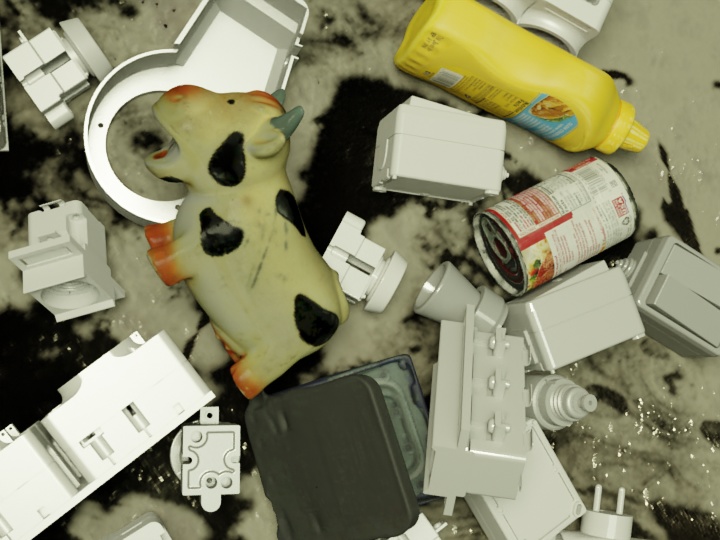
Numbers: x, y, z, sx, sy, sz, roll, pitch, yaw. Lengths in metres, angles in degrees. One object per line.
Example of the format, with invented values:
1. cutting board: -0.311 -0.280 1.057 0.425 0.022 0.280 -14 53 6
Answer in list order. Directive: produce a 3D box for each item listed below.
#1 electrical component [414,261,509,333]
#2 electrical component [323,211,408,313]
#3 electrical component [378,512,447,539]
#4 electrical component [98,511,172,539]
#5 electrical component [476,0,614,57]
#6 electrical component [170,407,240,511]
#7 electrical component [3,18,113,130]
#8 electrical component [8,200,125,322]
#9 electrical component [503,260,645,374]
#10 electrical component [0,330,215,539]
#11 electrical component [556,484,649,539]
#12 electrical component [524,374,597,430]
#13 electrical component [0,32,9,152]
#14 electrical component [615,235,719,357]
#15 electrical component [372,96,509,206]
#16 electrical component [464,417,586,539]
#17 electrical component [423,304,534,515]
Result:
1. electrical component: 0.073 0.026 0.779 0.055 0.045 0.045 34 79 -9
2. electrical component: 0.000 0.000 0.764 0.055 0.048 0.066 28 80 -2
3. electrical component: 0.040 0.206 0.757 0.066 0.048 0.055 -35 86 -14
4. electrical component: -0.161 0.204 0.703 0.089 0.056 0.050 -31 93 -14
5. electrical component: 0.101 -0.214 0.782 0.150 0.089 0.061 27 80 -10
6. electrical component: -0.103 0.125 0.723 0.048 0.055 0.066 1 85 -13
7. electrical component: -0.202 -0.138 0.727 0.055 0.048 0.066 -35 94 -6
8. electrical component: -0.191 -0.007 0.705 0.042 0.081 0.063 -16 61 6
9. electrical component: 0.147 0.036 0.787 0.096 0.062 0.061 -20 90 -14
10. electrical component: -0.189 0.112 0.678 0.186 0.105 0.060 -38 95 -13
11. electrical component: 0.180 0.198 0.791 0.077 0.044 0.079 9 84 -12
12. electrical component: 0.141 0.095 0.776 0.040 0.078 0.040 3 83 -28
13. electrical component: -0.293 -0.172 0.700 0.105 0.060 0.186 -4 87 -14
14. electrical component: 0.236 0.017 0.810 0.096 0.061 0.061 31 79 -9
15. electrical component: 0.063 -0.085 0.777 0.096 0.062 0.061 8 84 -13
16. electrical component: 0.111 0.157 0.773 0.062 0.061 0.096 -33 100 -16
17. electrical component: 0.080 0.093 0.719 0.063 0.121 0.078 8 127 2
